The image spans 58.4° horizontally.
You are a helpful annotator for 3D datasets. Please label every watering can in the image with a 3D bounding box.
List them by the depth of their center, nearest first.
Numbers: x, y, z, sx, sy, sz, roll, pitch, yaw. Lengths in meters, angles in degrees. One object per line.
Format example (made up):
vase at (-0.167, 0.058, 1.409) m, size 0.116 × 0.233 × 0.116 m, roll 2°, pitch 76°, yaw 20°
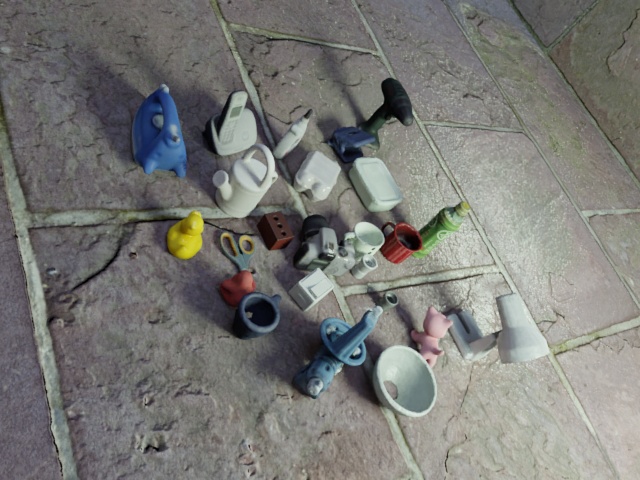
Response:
watering can at (-0.168, -0.141, 1.329) m, size 0.101 × 0.193 × 0.173 m, roll 44°, pitch 44°, yaw 1°

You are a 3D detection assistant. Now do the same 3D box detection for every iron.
iron at (-0.366, -0.276, 1.327) m, size 0.119 × 0.141 × 0.258 m, roll 2°, pitch 58°, yaw -34°

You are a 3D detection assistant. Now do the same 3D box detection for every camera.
camera at (0.013, 0.005, 1.415) m, size 0.144 × 0.100 × 0.136 m, roll 12°, pitch 52°, yaw -28°

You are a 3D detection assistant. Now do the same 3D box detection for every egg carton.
egg carton at (-0.007, -0.174, 1.555) m, size 0.107 × 0.069 × 0.150 m, roll 34°, pitch 45°, yaw -10°

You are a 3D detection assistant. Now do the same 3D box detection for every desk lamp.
desk lamp at (0.456, 0.239, 1.472) m, size 0.118 × 0.213 × 0.203 m, roll -9°, pitch 64°, yaw -39°

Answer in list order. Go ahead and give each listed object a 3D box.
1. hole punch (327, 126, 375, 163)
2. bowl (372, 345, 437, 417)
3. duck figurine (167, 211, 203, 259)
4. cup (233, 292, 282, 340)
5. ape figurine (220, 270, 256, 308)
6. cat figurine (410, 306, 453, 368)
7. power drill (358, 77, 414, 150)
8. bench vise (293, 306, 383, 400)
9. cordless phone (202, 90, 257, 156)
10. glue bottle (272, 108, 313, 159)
hole punch at (0.092, -0.298, 1.701) m, size 0.109 × 0.091 × 0.101 m, roll -27°, pitch 76°, yaw -44°
bowl at (0.180, 0.331, 1.310) m, size 0.168 × 0.074 × 0.167 m, roll 19°, pitch 50°, yaw -23°
duck figurine at (-0.282, -0.017, 1.234) m, size 0.078 × 0.086 × 0.104 m, roll 24°, pitch 48°, yaw -18°
cup at (-0.135, 0.161, 1.199) m, size 0.091 × 0.094 × 0.118 m, roll 48°, pitch 45°, yaw 5°
ape figurine at (-0.170, 0.097, 1.225) m, size 0.078 × 0.092 × 0.076 m, roll 16°, pitch 51°, yaw -25°
cat figurine at (0.282, 0.237, 1.420) m, size 0.067 × 0.117 × 0.128 m, roll 19°, pitch 49°, yaw -23°
power drill at (0.204, -0.378, 1.756) m, size 0.076 × 0.208 × 0.229 m, roll 14°, pitch 51°, yaw -26°
bench vise at (0.051, 0.234, 1.188) m, size 0.122 × 0.219 × 0.207 m, roll 28°, pitch 46°, yaw -15°
cordless phone at (-0.202, -0.304, 1.432) m, size 0.094 × 0.184 × 0.148 m, roll 51°, pitch 45°, yaw 8°
glue bottle at (-0.065, -0.288, 1.525) m, size 0.037 × 0.173 × 0.078 m, roll 42°, pitch 44°, yaw -1°
